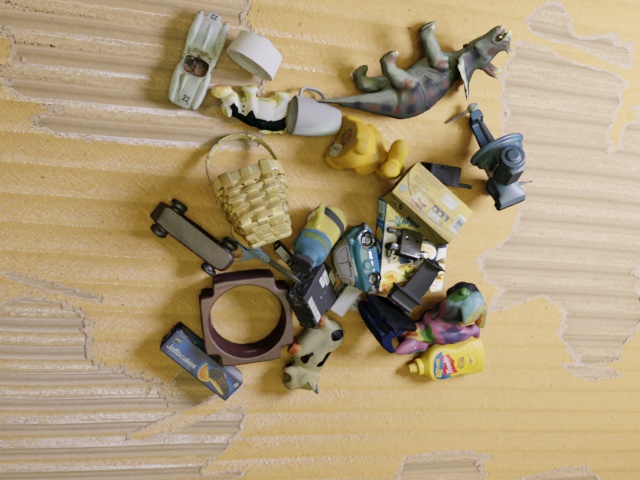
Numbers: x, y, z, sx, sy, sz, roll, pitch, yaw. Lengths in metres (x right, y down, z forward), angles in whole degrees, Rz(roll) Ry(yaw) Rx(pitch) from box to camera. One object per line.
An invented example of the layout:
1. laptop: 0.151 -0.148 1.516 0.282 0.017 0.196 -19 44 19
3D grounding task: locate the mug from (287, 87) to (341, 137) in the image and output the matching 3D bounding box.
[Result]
1. mug: -0.010 -0.271 1.157 0.107 0.081 0.109 8 74 -21

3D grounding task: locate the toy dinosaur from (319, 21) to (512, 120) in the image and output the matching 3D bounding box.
1. toy dinosaur: 0.209 -0.337 1.162 0.405 0.131 0.192 -33 106 3

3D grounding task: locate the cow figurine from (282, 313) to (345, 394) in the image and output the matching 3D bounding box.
1. cow figurine: -0.018 0.272 1.268 0.127 0.085 0.195 41 91 -10

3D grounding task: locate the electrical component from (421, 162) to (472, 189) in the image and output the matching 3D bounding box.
1. electrical component: 0.295 -0.147 1.238 0.119 0.075 0.047 7 101 -8

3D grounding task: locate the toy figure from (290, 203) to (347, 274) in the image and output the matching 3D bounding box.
1. toy figure: -0.004 -0.001 1.174 0.089 0.082 0.180 38 49 -16

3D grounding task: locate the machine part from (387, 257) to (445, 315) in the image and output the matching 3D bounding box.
1. machine part: 0.220 0.100 1.227 0.084 0.039 0.139 41 95 -11

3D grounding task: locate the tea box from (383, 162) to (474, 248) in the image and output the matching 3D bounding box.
1. tea box: 0.235 -0.075 1.175 0.169 0.068 0.098 43 75 -1

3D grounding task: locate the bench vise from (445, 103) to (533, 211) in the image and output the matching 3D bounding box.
1. bench vise: 0.392 -0.195 1.213 0.129 0.223 0.240 -26 73 12

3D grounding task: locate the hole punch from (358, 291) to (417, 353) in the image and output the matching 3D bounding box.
1. hole punch: 0.143 0.192 1.241 0.115 0.142 0.092 22 116 -44

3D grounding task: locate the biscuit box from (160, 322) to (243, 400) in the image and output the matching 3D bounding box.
1. biscuit box: -0.270 0.277 1.229 0.063 0.059 0.202 -46 106 2

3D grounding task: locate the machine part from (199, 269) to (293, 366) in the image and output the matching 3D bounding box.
1. machine part: -0.166 0.172 1.213 0.201 0.087 0.200 -6 103 -8

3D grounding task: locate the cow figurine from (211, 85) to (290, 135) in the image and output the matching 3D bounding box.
1. cow figurine: -0.148 -0.275 1.131 0.167 0.068 0.098 5 107 -11

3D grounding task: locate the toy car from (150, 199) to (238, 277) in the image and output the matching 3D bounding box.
1. toy car: -0.274 -0.006 1.167 0.202 0.053 0.089 38 96 -8

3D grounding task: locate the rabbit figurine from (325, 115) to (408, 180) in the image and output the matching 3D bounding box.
1. rabbit figurine: 0.125 -0.187 1.171 0.173 0.163 0.122 28 84 -33

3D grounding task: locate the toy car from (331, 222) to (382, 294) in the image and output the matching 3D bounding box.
1. toy car: 0.077 0.045 1.212 0.103 0.109 0.161 -8 86 -3

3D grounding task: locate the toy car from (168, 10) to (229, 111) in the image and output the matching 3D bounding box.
1. toy car: -0.248 -0.364 1.095 0.073 0.056 0.201 21 98 -14

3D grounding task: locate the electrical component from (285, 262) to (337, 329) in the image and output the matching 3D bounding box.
1. electrical component: -0.014 0.114 1.208 0.058 0.134 0.114 7 136 28

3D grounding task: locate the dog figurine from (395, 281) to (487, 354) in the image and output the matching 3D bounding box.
1. dog figurine: 0.270 0.196 1.274 0.219 0.108 0.191 -15 142 -7

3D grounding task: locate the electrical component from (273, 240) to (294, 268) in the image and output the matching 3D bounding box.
1. electrical component: -0.078 0.032 1.194 0.021 0.094 0.063 -41 107 4

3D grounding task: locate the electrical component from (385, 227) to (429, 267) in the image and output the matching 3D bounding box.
1. electrical component: 0.191 0.017 1.201 0.102 0.045 0.078 10 72 -15
